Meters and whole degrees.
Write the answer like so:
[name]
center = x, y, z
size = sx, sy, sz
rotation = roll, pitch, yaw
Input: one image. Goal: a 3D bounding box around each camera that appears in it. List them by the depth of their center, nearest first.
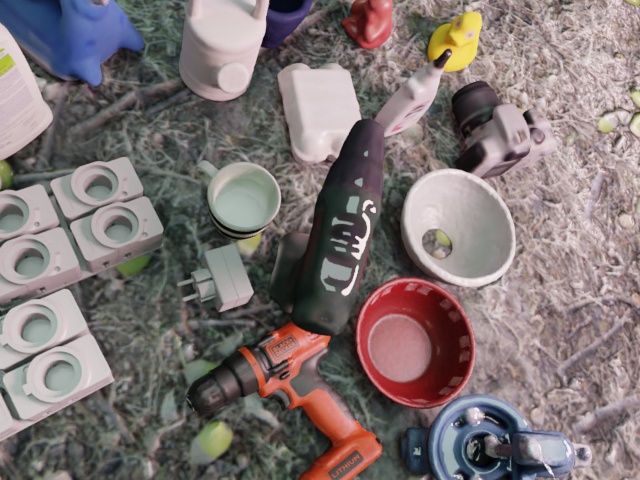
[camera]
center = 0.268, -0.175, 0.860
size = 0.143, 0.100, 0.137
rotation = -15, 75, -22

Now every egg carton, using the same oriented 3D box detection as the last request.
[egg carton]
center = 0.001, -0.175, 0.791
size = 0.107, 0.069, 0.150
rotation = -7, 72, -20

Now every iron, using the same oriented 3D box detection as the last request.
[iron]
center = -0.343, -0.314, 0.691
size = 0.258, 0.141, 0.119
rotation = 38, 64, -1

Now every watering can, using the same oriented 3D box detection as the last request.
[watering can]
center = -0.116, -0.262, 0.716
size = 0.101, 0.193, 0.173
rotation = -24, 79, -24

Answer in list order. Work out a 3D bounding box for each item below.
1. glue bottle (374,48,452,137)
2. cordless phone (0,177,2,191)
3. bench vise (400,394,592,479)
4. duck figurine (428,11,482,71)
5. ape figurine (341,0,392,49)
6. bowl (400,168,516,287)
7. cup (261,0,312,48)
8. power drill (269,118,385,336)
[glue bottle]
center = 0.135, -0.206, 0.788
size = 0.078, 0.173, 0.037
rotation = -31, 82, -25
[cordless phone]
center = -0.407, -0.070, 0.554
size = 0.094, 0.185, 0.148
rotation = 41, 64, 0
[bench vise]
center = 0.218, 0.221, 0.629
size = 0.208, 0.219, 0.121
rotation = -10, 73, -21
[duck figurine]
center = 0.227, -0.328, 0.913
size = 0.077, 0.086, 0.105
rotation = 44, 64, 2
[ape figurine]
center = 0.080, -0.337, 0.865
size = 0.076, 0.092, 0.078
rotation = 13, 67, -13
[bowl]
center = 0.176, -0.008, 0.782
size = 0.168, 0.074, 0.167
rotation = 6, 68, -16
[cup]
center = -0.079, -0.324, 0.807
size = 0.118, 0.095, 0.092
rotation = 24, 65, -8
[power drill]
center = 0.006, 0.002, 0.649
size = 0.076, 0.208, 0.230
rotation = 16, 66, -11
